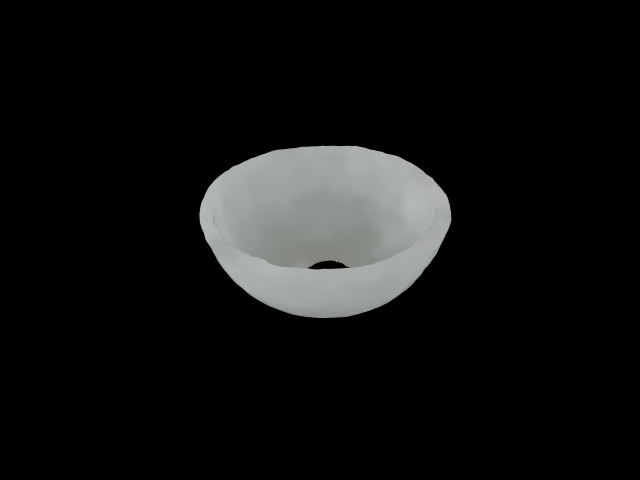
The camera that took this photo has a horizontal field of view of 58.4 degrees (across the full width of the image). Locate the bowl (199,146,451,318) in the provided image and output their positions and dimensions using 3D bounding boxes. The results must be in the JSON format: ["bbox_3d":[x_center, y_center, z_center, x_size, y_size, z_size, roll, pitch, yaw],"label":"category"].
[{"bbox_3d":[0.004,0.001,0.400,0.167,0.075,0.167,0,36,0],"label":"bowl"}]
